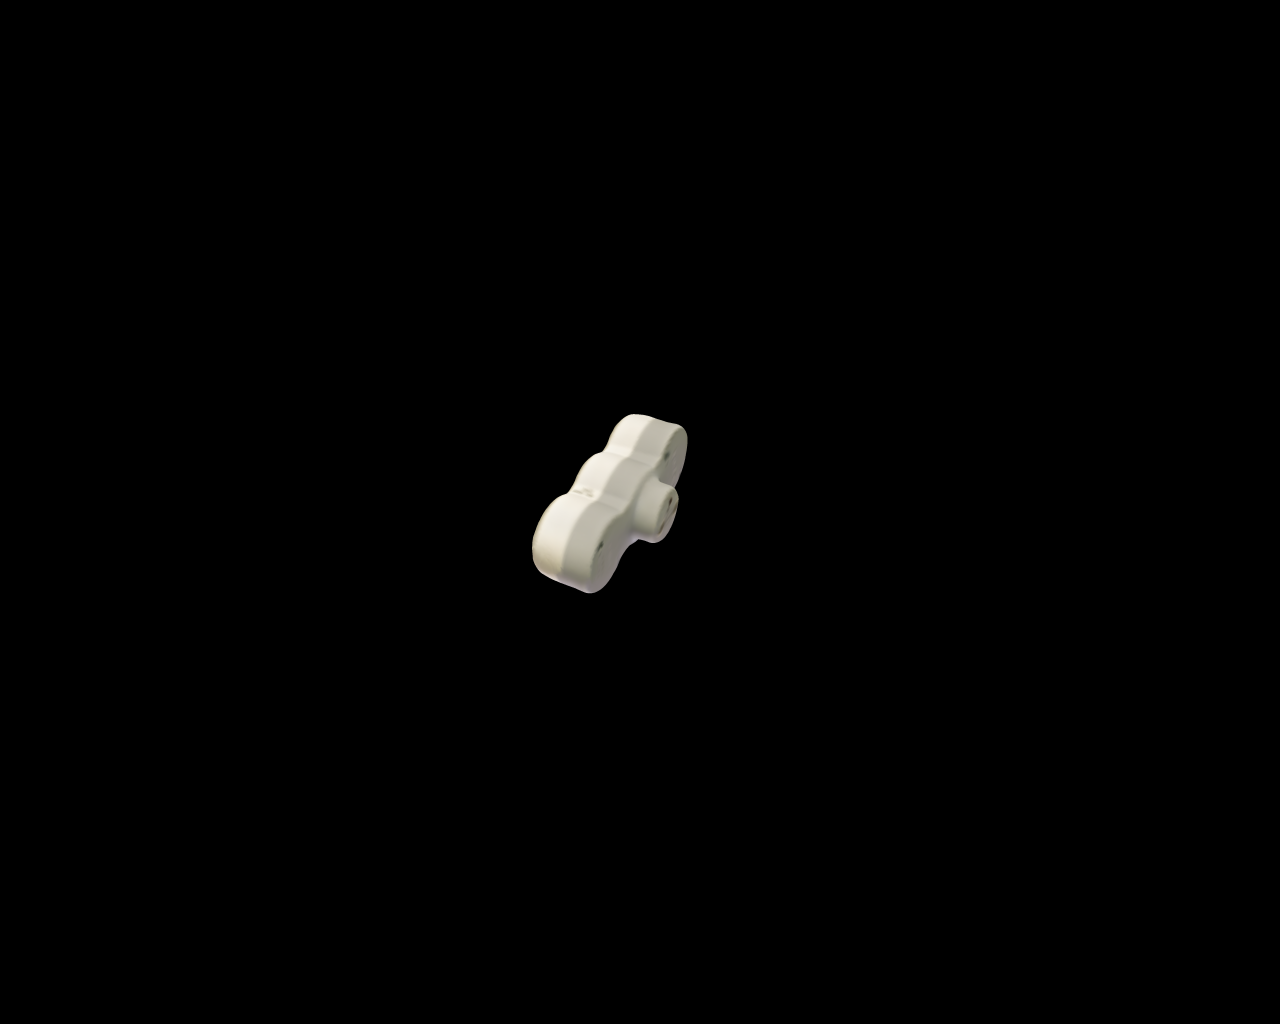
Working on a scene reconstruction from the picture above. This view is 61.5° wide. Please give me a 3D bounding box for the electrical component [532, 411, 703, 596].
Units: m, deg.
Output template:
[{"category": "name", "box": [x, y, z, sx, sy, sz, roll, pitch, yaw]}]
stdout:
[{"category": "electrical component", "box": [0.001, -0.003, 0.650, 0.074, 0.052, 0.138, 19, 46, 19]}]
